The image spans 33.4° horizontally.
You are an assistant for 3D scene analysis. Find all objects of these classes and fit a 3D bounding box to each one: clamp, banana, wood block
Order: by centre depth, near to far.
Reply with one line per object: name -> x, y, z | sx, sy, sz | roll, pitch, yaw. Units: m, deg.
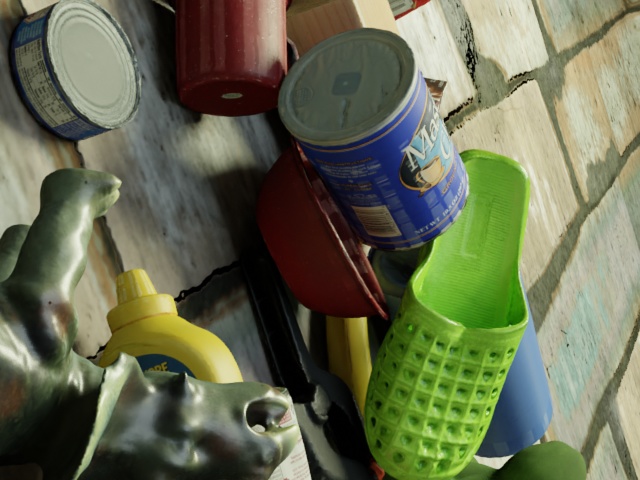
clamp -> -0.018, 0.129, 0.795 | 0.210, 0.036, 0.164 | 56, 33, -26
banana -> 0.027, 0.092, 0.904 | 0.069, 0.037, 0.198 | 45, 37, -72
wood block -> 0.036, -0.111, 0.916 | 0.206, 0.090, 0.090 | 67, 25, -19

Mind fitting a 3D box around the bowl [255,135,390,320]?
bowl -> -0.005, 0.001, 0.830 | 0.162, 0.055, 0.162 | 61, 7, -13

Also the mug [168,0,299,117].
mug -> -0.058, -0.140, 0.797 | 0.117, 0.093, 0.081 | 15, 68, -50

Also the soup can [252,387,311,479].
soup can -> -0.040, 0.150, 0.666 | 0.068, 0.069, 0.102 | -13, 90, -63

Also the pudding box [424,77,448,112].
pudding box -> 0.070, -0.132, 1.016 | 0.113, 0.090, 0.039 | -57, 159, -68

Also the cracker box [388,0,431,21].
cracker box -> 0.039, -0.349, 1.071 | 0.164, 0.072, 0.214 | 40, 32, -48

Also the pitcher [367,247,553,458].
pitcher -> 0.137, 0.086, 1.012 | 0.242, 0.145, 0.149 | 66, 32, -35

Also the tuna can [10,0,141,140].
tuna can -> -0.152, -0.106, 0.667 | 0.086, 0.034, 0.086 | 37, 46, -50

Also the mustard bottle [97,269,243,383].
mustard bottle -> -0.083, 0.108, 0.611 | 0.058, 0.096, 0.191 | 5, 63, -56

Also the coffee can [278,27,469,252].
coffee can -> 0.043, -0.071, 0.788 | 0.140, 0.103, 0.103 | 56, 32, -49
